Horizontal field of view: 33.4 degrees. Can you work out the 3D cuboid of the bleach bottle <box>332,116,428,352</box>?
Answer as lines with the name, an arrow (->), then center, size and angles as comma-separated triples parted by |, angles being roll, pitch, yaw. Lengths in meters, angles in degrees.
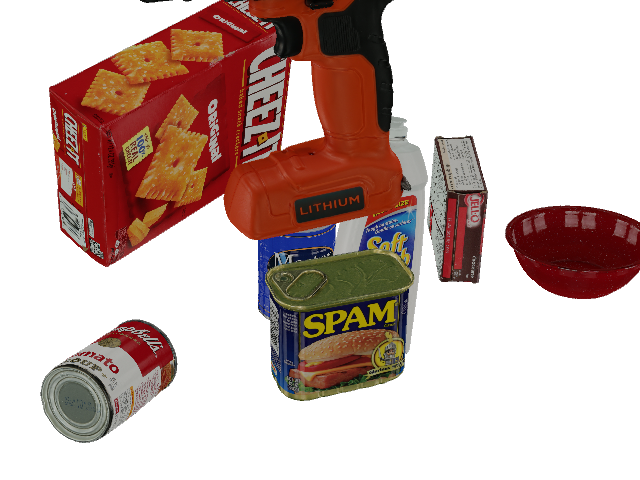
bleach bottle -> 0.057, -0.004, 1.120 | 0.102, 0.251, 0.068 | 0, 18, -12

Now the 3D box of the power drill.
power drill -> -0.017, -0.094, 0.574 | 0.184, 0.188, 0.057 | -12, 38, -18

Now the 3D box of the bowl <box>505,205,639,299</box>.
bowl -> 0.282, 0.018, 1.167 | 0.162, 0.055, 0.162 | -1, 27, 0

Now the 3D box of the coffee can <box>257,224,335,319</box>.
coffee can -> -0.031, 0.025, 1.390 | 0.103, 0.140, 0.103 | 1, 26, -1

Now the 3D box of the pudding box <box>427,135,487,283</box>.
pudding box -> 0.119, -0.029, 0.933 | 0.039, 0.090, 0.113 | 1, 30, -2

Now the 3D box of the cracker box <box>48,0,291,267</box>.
cracker box -> -0.120, -0.095, 0.903 | 0.072, 0.164, 0.213 | 38, 53, 23

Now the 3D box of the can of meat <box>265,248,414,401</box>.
can of meat -> 0.013, 0.061, 0.763 | 0.102, 0.084, 0.057 | -9, 32, -16

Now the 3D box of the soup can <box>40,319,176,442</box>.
soup can -> -0.172, 0.114, 0.873 | 0.069, 0.068, 0.102 | 0, 16, 24
